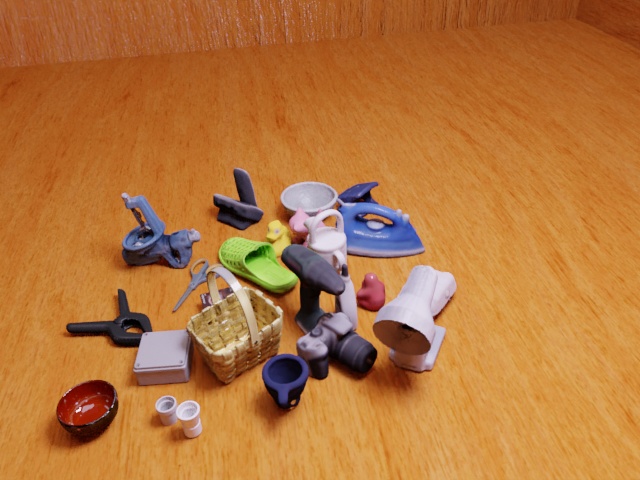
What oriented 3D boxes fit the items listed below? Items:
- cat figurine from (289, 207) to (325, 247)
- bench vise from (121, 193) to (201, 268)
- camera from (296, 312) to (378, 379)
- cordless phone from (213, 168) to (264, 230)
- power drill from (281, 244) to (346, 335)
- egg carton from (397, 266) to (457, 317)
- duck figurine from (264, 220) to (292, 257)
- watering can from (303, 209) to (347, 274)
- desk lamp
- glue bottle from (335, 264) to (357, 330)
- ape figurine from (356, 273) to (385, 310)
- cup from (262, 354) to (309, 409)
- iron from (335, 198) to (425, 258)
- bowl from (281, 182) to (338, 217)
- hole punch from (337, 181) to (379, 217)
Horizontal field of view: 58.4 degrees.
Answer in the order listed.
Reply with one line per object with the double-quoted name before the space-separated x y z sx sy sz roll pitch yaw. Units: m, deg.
"cat figurine" -0.036 -0.042 1.568 0.067 0.118 0.128 29 46 36
"bench vise" -0.424 -0.034 1.490 0.207 0.220 0.121 -12 37 -13
"camera" 0.042 0.226 1.208 0.136 0.101 0.143 27 45 34
"cordless phone" -0.243 -0.136 1.652 0.147 0.185 0.094 17 40 25
"power drill" -0.011 0.116 1.271 0.076 0.209 0.228 -22 40 -24
"egg carton" 0.256 0.125 1.363 0.107 0.069 0.150 19 41 27
"duck figurine" -0.118 -0.015 1.562 0.077 0.086 0.105 11 38 18
"watering can" 0.011 0.006 1.434 0.172 0.194 0.101 24 44 32
"desk lamp" 0.191 0.171 1.180 0.117 0.214 0.203 13 39 20
"glue bottle" 0.056 0.122 1.289 0.037 0.173 0.078 -13 37 -15
"ape figurine" 0.123 0.116 1.363 0.078 0.092 0.076 -12 37 -13
"cup" -0.066 0.296 1.122 0.091 0.095 0.117 -2 36 1
"iron" 0.156 -0.040 1.535 0.258 0.141 0.119 6 37 12
"bowl" -0.031 -0.101 1.685 0.167 0.075 0.167 -1 36 1
"hole punch" 0.111 -0.133 1.708 0.100 0.091 0.109 25 44 33
